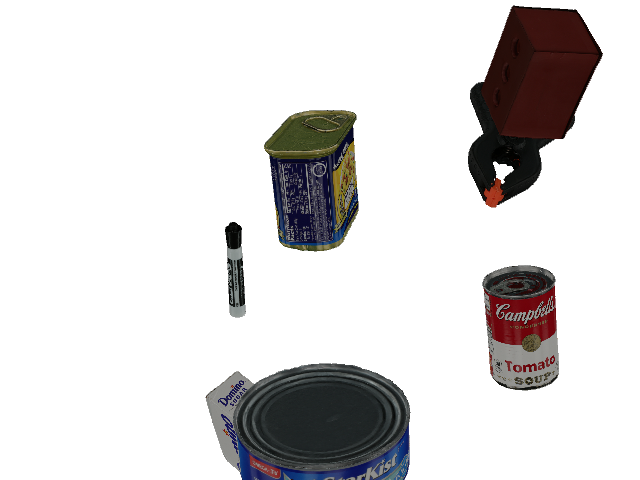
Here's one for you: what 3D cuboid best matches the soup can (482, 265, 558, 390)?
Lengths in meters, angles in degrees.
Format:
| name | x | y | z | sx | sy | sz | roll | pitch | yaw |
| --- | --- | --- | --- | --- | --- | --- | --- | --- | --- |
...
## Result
| name | x | y | z | sx | sy | sz | roll | pitch | yaw |
| --- | --- | --- | --- | --- | --- | --- | --- | --- | --- |
| soup can | 0.194 | 0.084 | 1.028 | 0.068 | 0.102 | 0.068 | -7 | 22 | 3 |

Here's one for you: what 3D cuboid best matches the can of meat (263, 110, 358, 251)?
| name | x | y | z | sx | sy | sz | roll | pitch | yaw |
| --- | --- | --- | --- | --- | --- | --- | --- | --- | --- |
| can of meat | -0.004 | -0.049 | 0.847 | 0.057 | 0.084 | 0.102 | 1 | 24 | 15 |

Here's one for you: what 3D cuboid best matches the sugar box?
| name | x | y | z | sx | sy | sz | roll | pitch | yaw |
| --- | --- | --- | --- | --- | --- | --- | --- | --- | --- |
| sugar box | -0.020 | 0.191 | 0.895 | 0.176 | 0.093 | 0.048 | 27 | 53 | 36 |

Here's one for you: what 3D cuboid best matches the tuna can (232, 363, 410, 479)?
| name | x | y | z | sx | sy | sz | roll | pitch | yaw |
| --- | --- | --- | --- | --- | --- | --- | --- | --- | --- |
| tuna can | 0.001 | 0.097 | 0.521 | 0.086 | 0.034 | 0.086 | -3 | 26 | 1 |

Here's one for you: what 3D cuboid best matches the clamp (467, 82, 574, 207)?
| name | x | y | z | sx | sy | sz | roll | pitch | yaw |
| --- | --- | --- | --- | --- | --- | --- | --- | --- | --- |
| clamp | 0.199 | -0.109 | 1.169 | 0.120 | 0.039 | 0.171 | 21 | 49 | 17 |

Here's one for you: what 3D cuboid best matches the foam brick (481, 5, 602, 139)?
| name | x | y | z | sx | sy | sz | roll | pitch | yaw |
| --- | --- | --- | --- | --- | --- | --- | --- | --- | --- |
| foam brick | 0.152 | -0.117 | 0.744 | 0.051 | 0.053 | 0.078 | -1 | -43 | -15 |

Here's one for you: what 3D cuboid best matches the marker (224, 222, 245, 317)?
| name | x | y | z | sx | sy | sz | roll | pitch | yaw |
| --- | --- | --- | --- | --- | --- | --- | --- | --- | --- |
| marker | -0.096 | 0.033 | 1.202 | 0.020 | 0.121 | 0.020 | 0 | 32 | 0 |
